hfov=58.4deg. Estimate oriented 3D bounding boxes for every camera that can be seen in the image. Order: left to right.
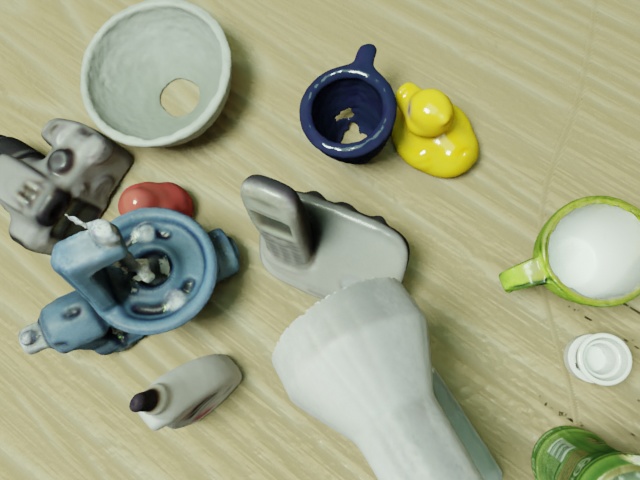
[{"bbox_3d":[-0.304,-0.074,0.613,0.136,0.101,0.143,31,86,13],"label":"camera"}]

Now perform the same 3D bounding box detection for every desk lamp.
[{"bbox_3d":[0.066,0.141,0.458,0.118,0.214,0.203,-34,76,1],"label":"desk lamp"}]

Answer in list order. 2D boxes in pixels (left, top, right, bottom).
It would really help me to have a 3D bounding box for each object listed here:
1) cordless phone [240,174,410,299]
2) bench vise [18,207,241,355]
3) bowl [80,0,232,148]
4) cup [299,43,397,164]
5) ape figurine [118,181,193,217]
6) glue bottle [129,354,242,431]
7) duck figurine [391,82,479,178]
[{"bbox_3d":[0.005,0.002,0.508,0.147,0.185,0.094,18,83,12],"label":"cordless phone"},{"bbox_3d":[-0.183,0.050,0.510,0.121,0.220,0.207,43,88,14],"label":"bench vise"},{"bbox_3d":[-0.166,-0.169,0.623,0.167,0.075,0.167,-2,79,9],"label":"bowl"},{"bbox_3d":[0.035,-0.126,0.573,0.091,0.095,0.118,15,82,11],"label":"cup"},{"bbox_3d":[-0.175,-0.031,0.590,0.076,0.092,0.078,-28,76,3],"label":"ape figurine"},{"bbox_3d":[-0.125,0.138,0.509,0.037,0.173,0.078,43,88,14],"label":"glue bottle"},{"bbox_3d":[0.112,-0.113,0.564,0.077,0.086,0.104,-43,76,-1],"label":"duck figurine"}]
